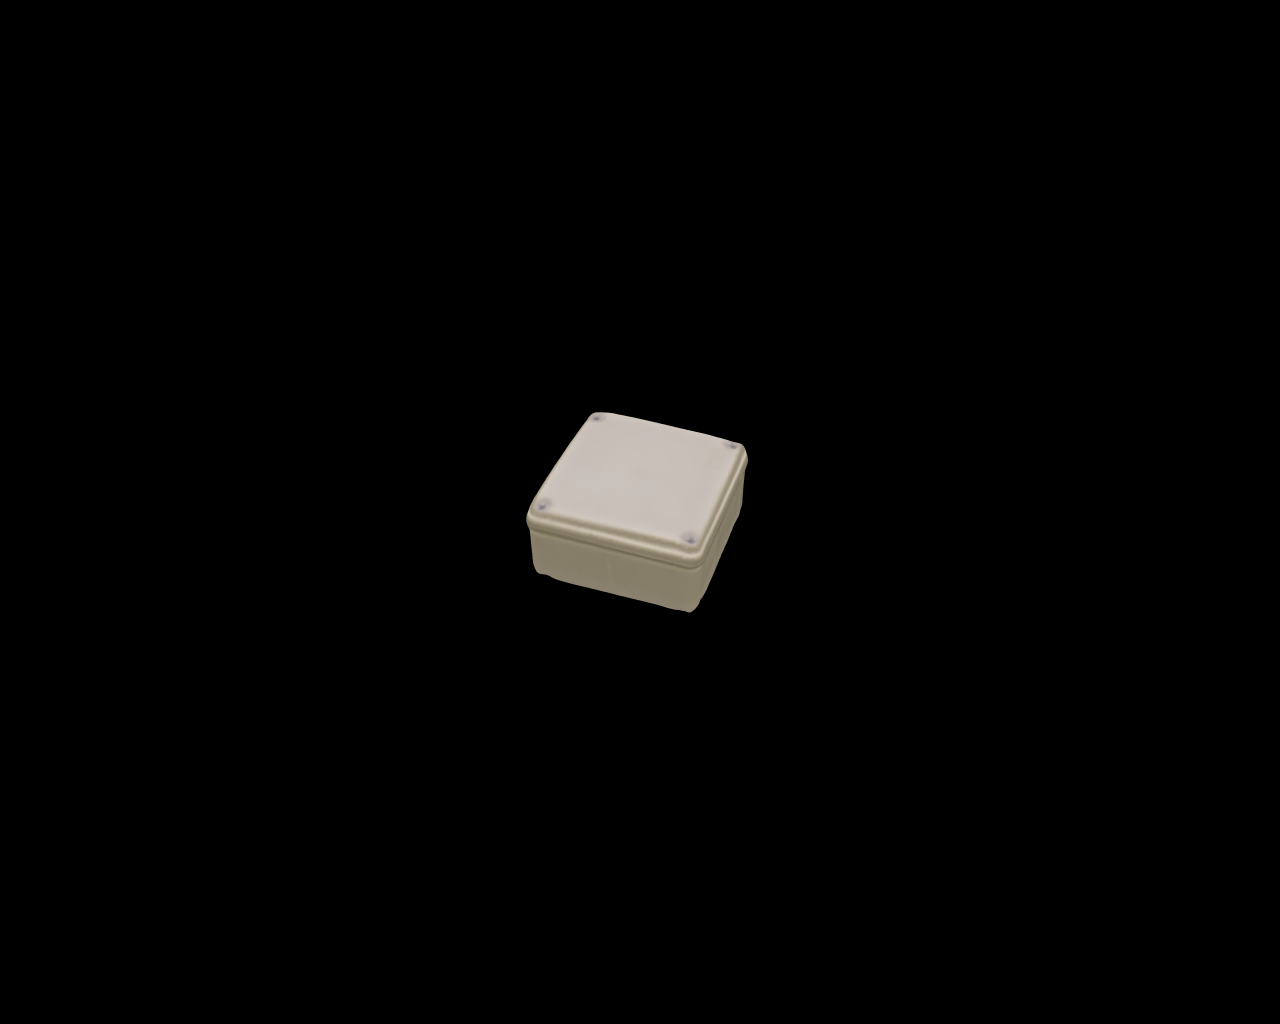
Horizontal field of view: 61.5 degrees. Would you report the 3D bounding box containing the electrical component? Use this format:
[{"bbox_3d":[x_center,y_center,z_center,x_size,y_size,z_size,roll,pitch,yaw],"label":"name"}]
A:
[{"bbox_3d":[0.001,-0.003,0.650,0.109,0.056,0.109,14,44,15],"label":"electrical component"}]
